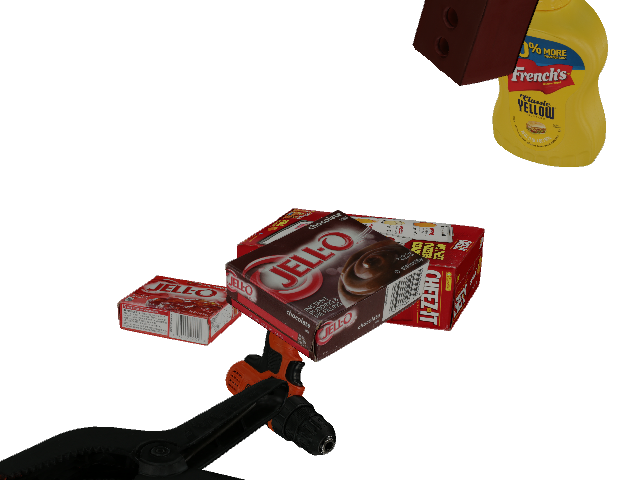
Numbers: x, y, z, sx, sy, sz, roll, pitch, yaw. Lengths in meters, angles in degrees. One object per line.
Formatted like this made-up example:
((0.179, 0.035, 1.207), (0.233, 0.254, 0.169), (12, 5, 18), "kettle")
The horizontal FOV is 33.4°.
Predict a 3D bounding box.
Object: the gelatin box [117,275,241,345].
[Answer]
((-0.124, 0.060, 0.949), (0.089, 0.030, 0.073), (9, 20, 18), "gelatin box")

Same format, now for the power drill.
((-0.023, 0.132, 1.225), (0.057, 0.188, 0.185), (14, 10, -45), "power drill")

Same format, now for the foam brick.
((0.102, -0.148, 0.687), (0.051, 0.078, 0.053), (-20, 51, -32), "foam brick")

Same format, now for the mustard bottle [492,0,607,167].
((0.189, -0.150, 0.886), (0.096, 0.191, 0.058), (20, 54, 28), "mustard bottle")

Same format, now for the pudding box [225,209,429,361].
((0.005, 0.028, 0.732), (0.090, 0.039, 0.113), (31, 39, 34), "pudding box")

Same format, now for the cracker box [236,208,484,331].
((0.044, 0.026, 1.066), (0.214, 0.072, 0.164), (7, 16, 17), "cracker box")

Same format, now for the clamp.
((-0.085, 0.125, 0.584), (0.209, 0.036, 0.165), (-1, 20, -15), "clamp")
